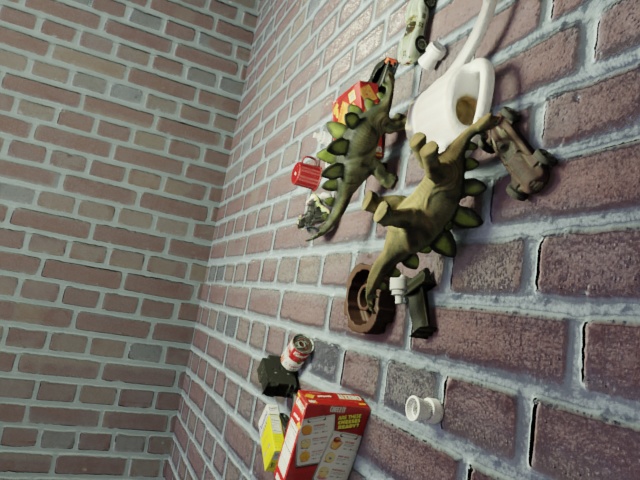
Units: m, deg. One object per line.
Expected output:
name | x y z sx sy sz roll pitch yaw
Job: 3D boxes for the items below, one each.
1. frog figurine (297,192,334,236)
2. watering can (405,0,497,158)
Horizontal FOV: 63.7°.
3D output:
frog figurine | 0.005 -0.080 1.592 0.160 0.123 0.137 -16 -67 -75
watering can | 0.276 -0.305 1.046 0.223 0.103 0.352 -19 57 65
